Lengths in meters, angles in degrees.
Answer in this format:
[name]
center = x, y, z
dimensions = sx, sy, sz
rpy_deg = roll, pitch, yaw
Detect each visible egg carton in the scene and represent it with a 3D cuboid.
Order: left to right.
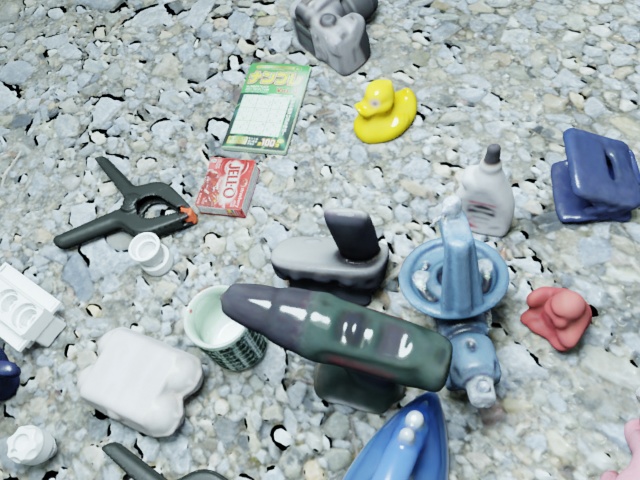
[egg carton]
center = -0.222, 0.175, 0.709
dimensions = 0.150, 0.069, 0.107
rpy_deg = 16, 66, 18

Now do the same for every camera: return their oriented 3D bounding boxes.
[camera]
center = 0.037, -0.368, 0.935
dimensions = 0.137, 0.101, 0.143
rpy_deg = -39, 62, -11

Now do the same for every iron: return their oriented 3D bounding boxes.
[iron]
center = 0.068, 0.254, 0.572
dimensions = 0.118, 0.142, 0.258
rpy_deg = 18, 67, 19

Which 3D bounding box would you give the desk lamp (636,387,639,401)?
[desk lamp]
center = 0.438, 0.092, 0.549
dimensions = 0.203, 0.214, 0.117
rpy_deg = -43, 63, -13

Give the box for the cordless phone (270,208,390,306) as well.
[cordless phone]
center = 0.006, 0.002, 0.693
dimensions = 0.147, 0.185, 0.094
rpy_deg = 1, 62, 11

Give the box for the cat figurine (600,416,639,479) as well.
[cat figurine]
center = 0.338, 0.205, 0.562
dimensions = 0.067, 0.118, 0.128
rpy_deg = 25, 69, 22

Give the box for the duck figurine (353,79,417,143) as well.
[duck figurine]
center = 0.094, -0.201, 0.843
dimensions = 0.104, 0.086, 0.077
rpy_deg = -30, 61, -6

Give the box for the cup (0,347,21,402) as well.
[cup]
center = -0.419, 0.172, 0.732
dimensions = 0.117, 0.095, 0.091
rpy_deg = -1, 62, 10

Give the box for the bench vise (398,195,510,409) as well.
[bench vise]
center = 0.162, 0.061, 0.613
dimensions = 0.121, 0.220, 0.207
rpy_deg = -26, 61, -4

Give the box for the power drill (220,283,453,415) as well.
[power drill]
center = 0.024, 0.120, 0.613
dimensions = 0.229, 0.209, 0.076
rpy_deg = 10, 64, 15

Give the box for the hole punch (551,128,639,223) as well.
[hole punch]
center = 0.355, -0.086, 0.730
dimensions = 0.101, 0.091, 0.108
rpy_deg = -2, 62, 10

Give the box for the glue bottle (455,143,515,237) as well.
[glue bottle]
center = 0.203, -0.063, 0.699
dimensions = 0.078, 0.173, 0.037
rpy_deg = 11, 65, 16

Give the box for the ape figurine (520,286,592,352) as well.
[ape figurine]
center = 0.276, 0.083, 0.654
dimensions = 0.076, 0.092, 0.078
rpy_deg = -8, 61, 6
